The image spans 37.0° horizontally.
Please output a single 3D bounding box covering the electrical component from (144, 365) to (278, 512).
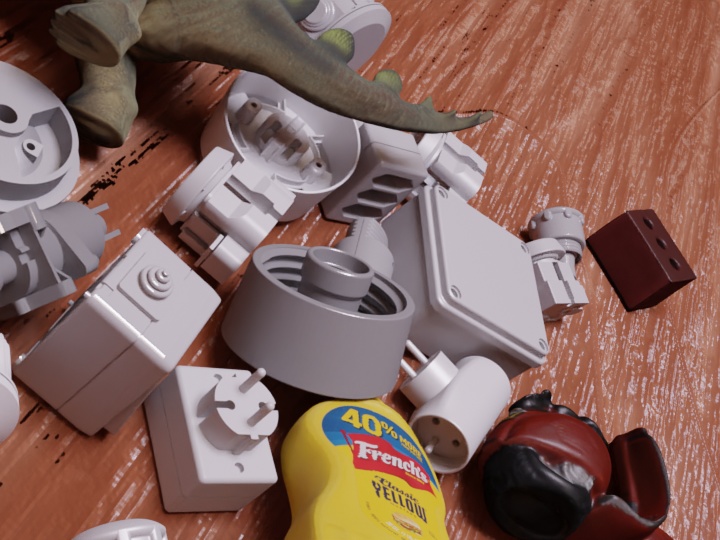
[{"bbox_3d":[-0.068,0.078,0.551,0.047,0.077,0.065,9,51,-40],"label":"electrical component"}]

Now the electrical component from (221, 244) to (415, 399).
[{"bbox_3d":[-0.020,0.021,0.623,0.108,0.060,0.108,18,18,-6],"label":"electrical component"}]

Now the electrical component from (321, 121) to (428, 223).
[{"bbox_3d":[0.001,-0.082,0.771,0.047,0.066,0.076,9,51,-41],"label":"electrical component"}]

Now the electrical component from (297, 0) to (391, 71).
[{"bbox_3d":[-0.020,-0.187,0.837,0.051,0.080,0.080,51,37,14],"label":"electrical component"}]

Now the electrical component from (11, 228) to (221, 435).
[{"bbox_3d":[-0.114,0.031,0.532,0.061,0.096,0.061,44,37,-12],"label":"electrical component"}]

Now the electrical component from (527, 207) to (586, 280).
[{"bbox_3d":[0.167,-0.018,0.895,0.048,0.048,0.062,19,52,-32],"label":"electrical component"}]

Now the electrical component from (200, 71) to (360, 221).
[{"bbox_3d":[-0.054,-0.084,0.721,0.099,0.064,0.099,27,41,-26],"label":"electrical component"}]

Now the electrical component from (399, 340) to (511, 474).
[{"bbox_3d":[0.052,0.079,0.695,0.079,0.043,0.077,47,37,0],"label":"electrical component"}]

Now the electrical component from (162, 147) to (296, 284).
[{"bbox_3d":[-0.083,-0.037,0.656,0.057,0.058,0.078,41,47,-8],"label":"electrical component"}]

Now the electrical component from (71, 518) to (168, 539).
[{"bbox_3d":[-0.106,0.145,0.481,0.048,0.048,0.062,3,62,-43],"label":"electrical component"}]

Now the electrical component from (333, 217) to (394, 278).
[{"bbox_3d":[0.000,0.000,0.715,0.043,0.043,0.081,34,39,-17],"label":"electrical component"}]

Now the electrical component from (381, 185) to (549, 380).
[{"bbox_3d":[0.072,0.013,0.756,0.109,0.056,0.108,30,40,-33],"label":"electrical component"}]

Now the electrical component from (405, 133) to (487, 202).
[{"bbox_3d":[0.057,-0.077,0.830,0.057,0.058,0.078,40,38,-14],"label":"electrical component"}]

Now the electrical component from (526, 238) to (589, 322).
[{"bbox_3d":[0.145,0.008,0.849,0.066,0.048,0.055,1,64,-44],"label":"electrical component"}]

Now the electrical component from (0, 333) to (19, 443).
[{"bbox_3d":[-0.189,0.047,0.460,0.080,0.080,0.051,14,43,-36],"label":"electrical component"}]
